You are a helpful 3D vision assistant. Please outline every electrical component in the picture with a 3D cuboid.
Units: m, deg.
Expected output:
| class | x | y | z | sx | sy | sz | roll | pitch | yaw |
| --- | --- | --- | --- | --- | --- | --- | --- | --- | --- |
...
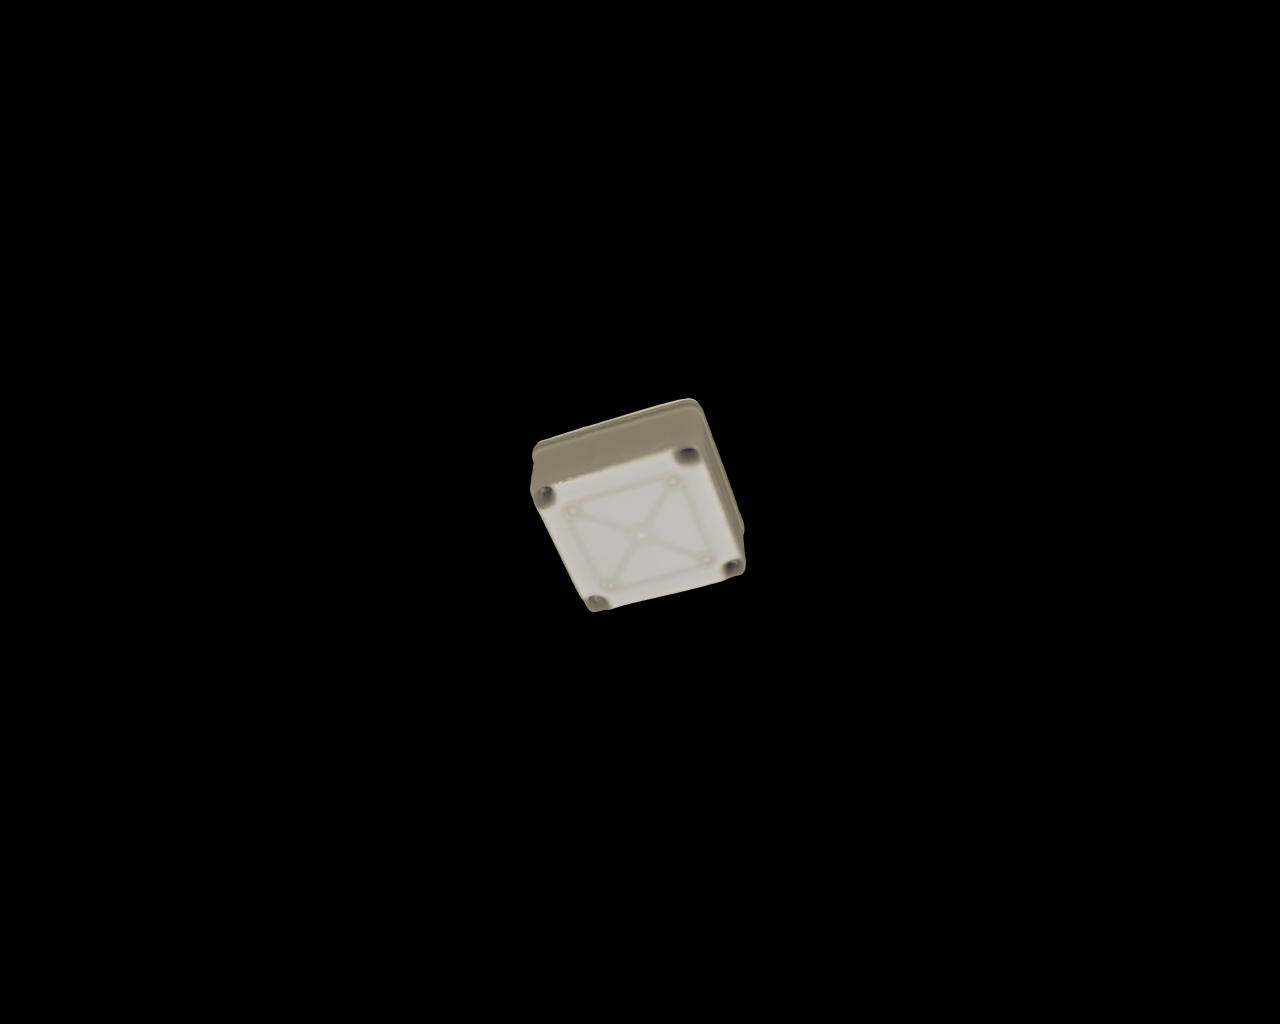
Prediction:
| class | x | y | z | sx | sy | sz | roll | pitch | yaw |
| --- | --- | --- | --- | --- | --- | --- | --- | --- | --- |
| electrical component | 0.001 | -0.003 | 0.650 | 0.109 | 0.108 | 0.056 | -15 | 36 | 11 |
